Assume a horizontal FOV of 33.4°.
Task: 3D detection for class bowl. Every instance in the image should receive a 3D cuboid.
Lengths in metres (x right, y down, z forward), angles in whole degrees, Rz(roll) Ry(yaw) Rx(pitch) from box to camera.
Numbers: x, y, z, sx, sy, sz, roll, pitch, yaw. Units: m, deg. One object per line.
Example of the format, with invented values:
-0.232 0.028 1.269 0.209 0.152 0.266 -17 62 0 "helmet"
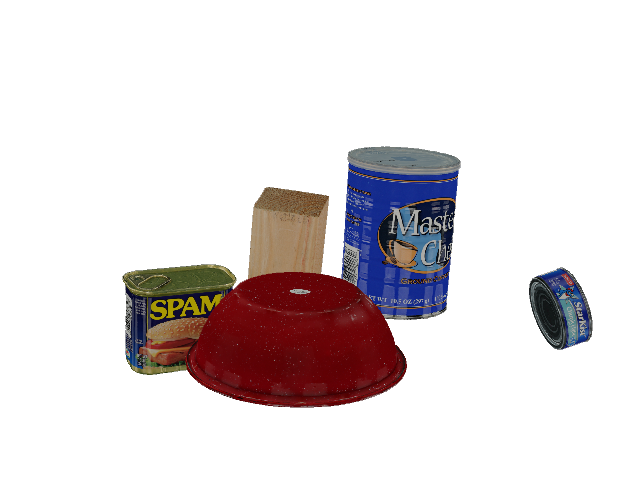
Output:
-0.016 0.062 0.769 0.162 0.055 0.162 2 16 -1 "bowl"

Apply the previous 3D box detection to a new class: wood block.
-0.048 0.042 1.450 0.090 0.206 0.090 9 22 6 "wood block"

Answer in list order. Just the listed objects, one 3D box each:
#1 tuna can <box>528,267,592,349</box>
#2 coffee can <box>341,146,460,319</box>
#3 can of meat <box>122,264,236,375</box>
0.261 0.075 1.168 0.033 0.086 0.086 -17 3 -9 "tuna can"
0.072 -0.009 0.987 0.103 0.140 0.103 3 15 -1 "coffee can"
-0.132 0.073 0.995 0.102 0.084 0.057 -5 20 -24 "can of meat"
